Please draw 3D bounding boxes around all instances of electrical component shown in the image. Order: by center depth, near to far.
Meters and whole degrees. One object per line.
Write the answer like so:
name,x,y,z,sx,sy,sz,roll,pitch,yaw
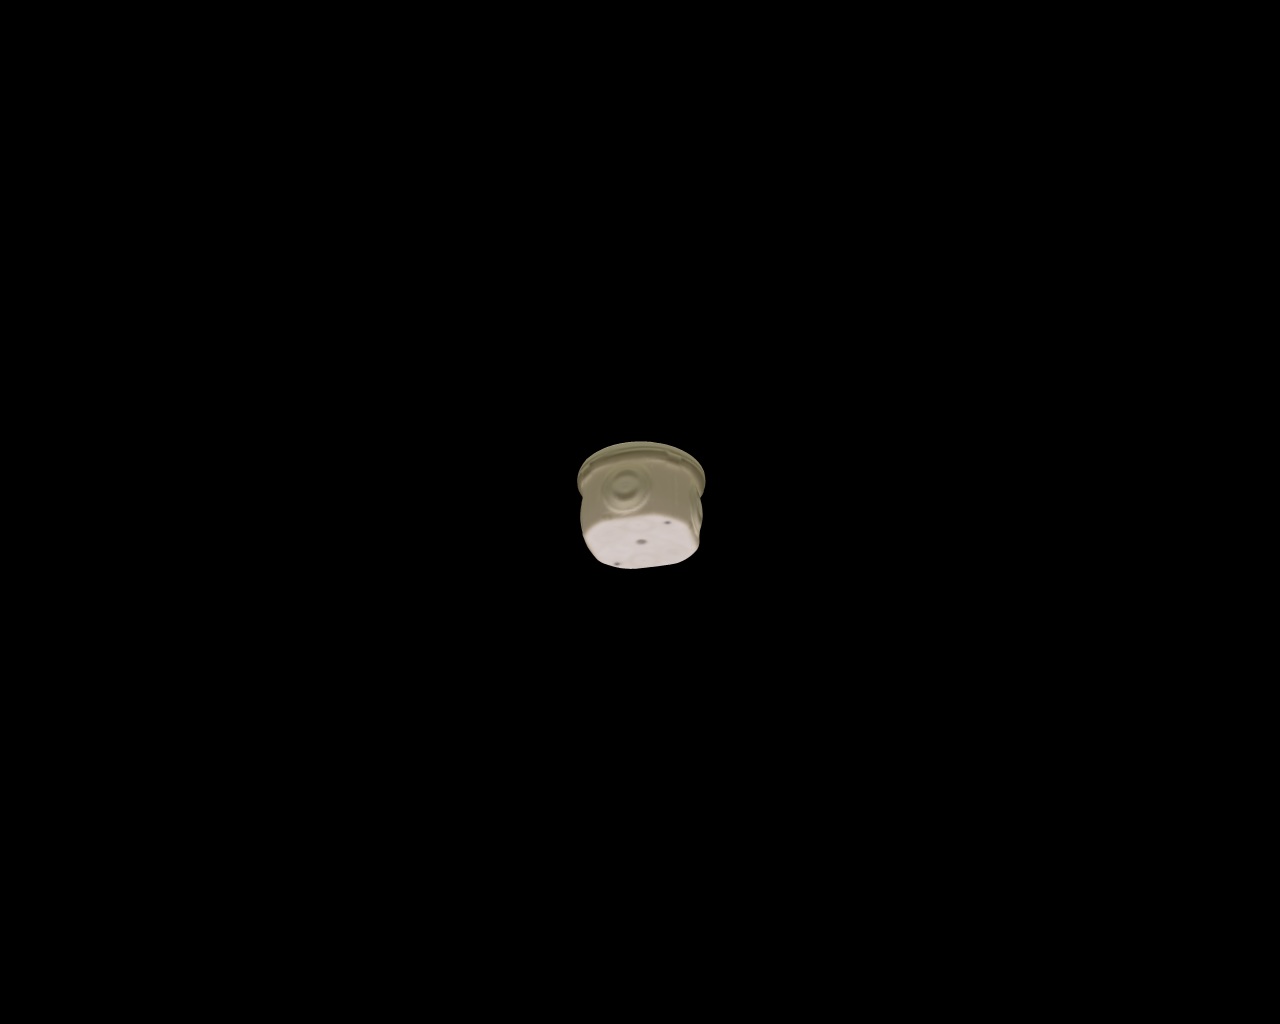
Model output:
electrical component,0.001,-0.003,0.650,0.080,0.051,0.080,0,-30,0
